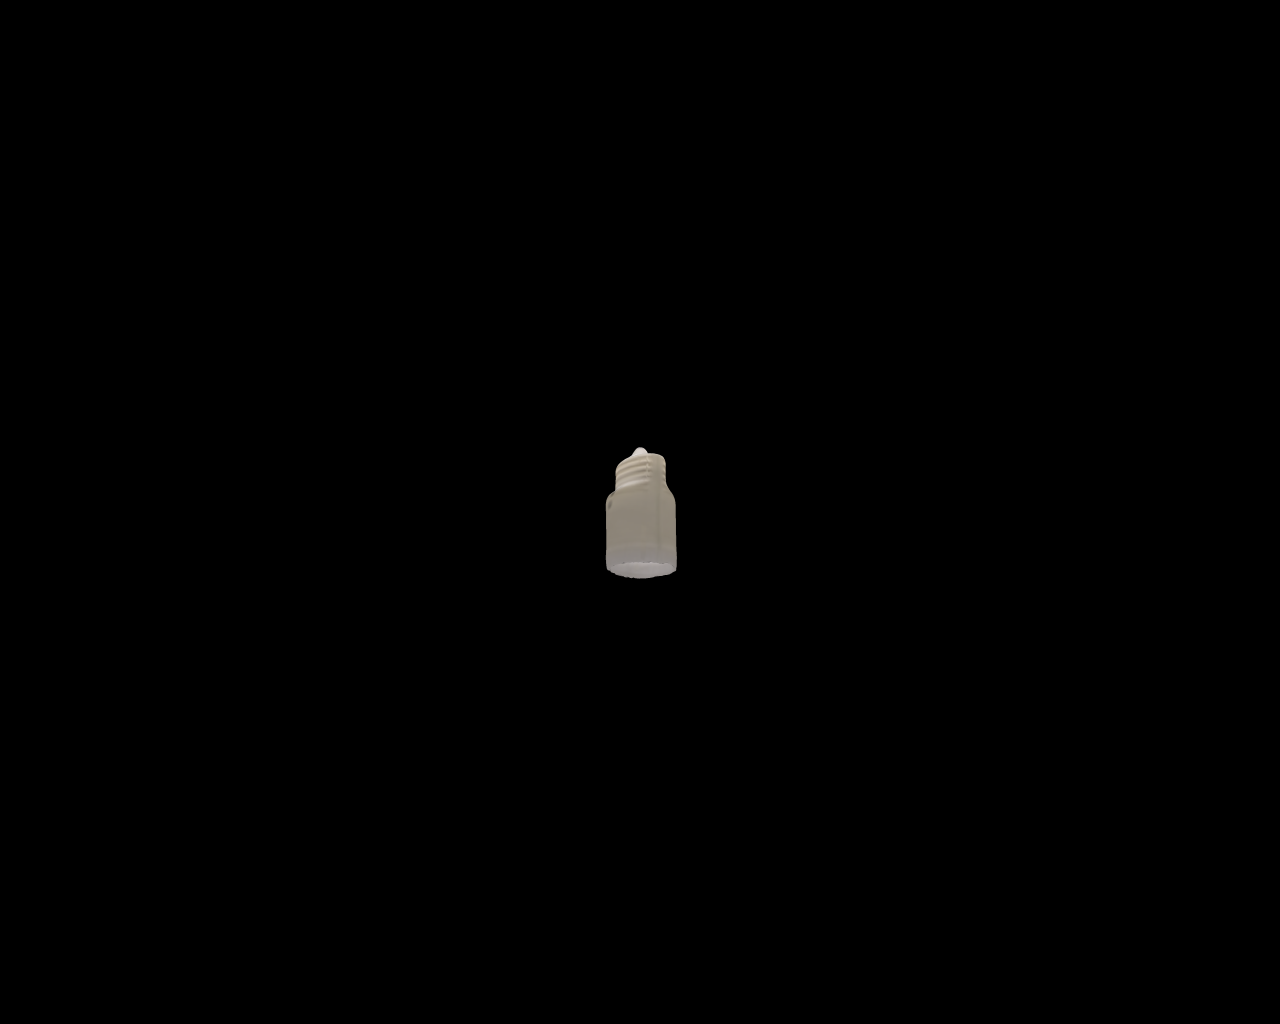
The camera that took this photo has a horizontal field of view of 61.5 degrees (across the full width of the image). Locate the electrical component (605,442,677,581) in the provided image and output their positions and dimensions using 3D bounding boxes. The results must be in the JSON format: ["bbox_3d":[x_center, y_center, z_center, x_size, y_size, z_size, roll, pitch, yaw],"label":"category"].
[{"bbox_3d":[0.001,-0.003,0.650,0.043,0.081,0.043,0,-16,0],"label":"electrical component"}]
